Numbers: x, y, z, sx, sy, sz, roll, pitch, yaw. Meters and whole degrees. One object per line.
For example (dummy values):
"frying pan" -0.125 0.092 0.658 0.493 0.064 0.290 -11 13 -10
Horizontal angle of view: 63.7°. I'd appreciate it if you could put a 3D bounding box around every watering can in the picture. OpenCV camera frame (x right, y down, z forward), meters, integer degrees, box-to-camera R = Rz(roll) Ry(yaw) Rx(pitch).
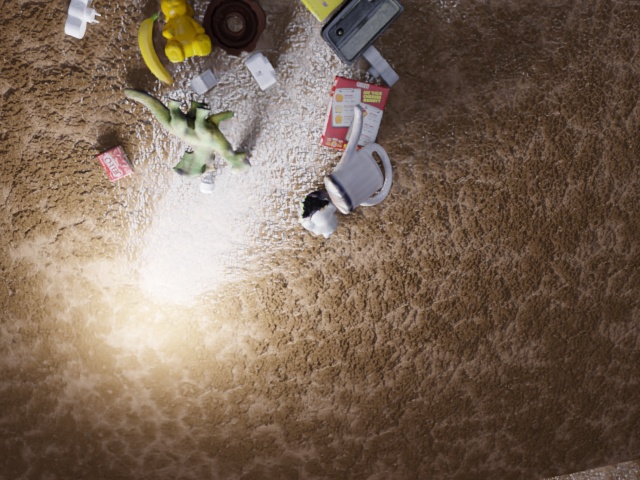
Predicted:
"watering can" 0.104 -0.219 1.544 0.226 0.105 0.340 -40 131 -10

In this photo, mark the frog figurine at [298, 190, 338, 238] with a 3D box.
"frog figurine" 0.005 -0.084 1.676 0.137 0.124 0.157 -49 146 2

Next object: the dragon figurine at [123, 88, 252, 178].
"dragon figurine" -0.392 -0.295 1.529 0.411 0.124 0.239 14 112 5
